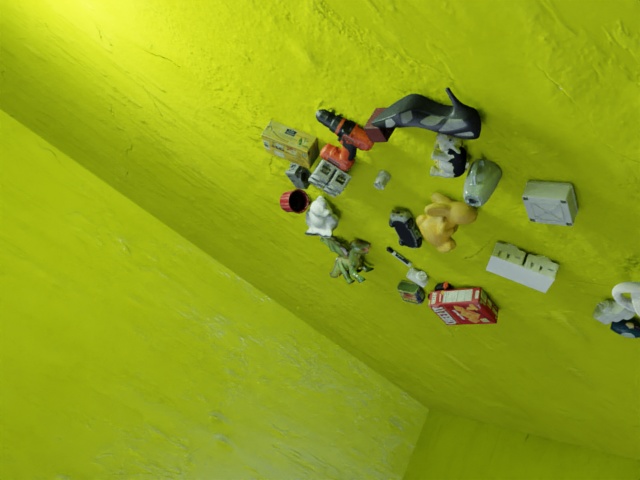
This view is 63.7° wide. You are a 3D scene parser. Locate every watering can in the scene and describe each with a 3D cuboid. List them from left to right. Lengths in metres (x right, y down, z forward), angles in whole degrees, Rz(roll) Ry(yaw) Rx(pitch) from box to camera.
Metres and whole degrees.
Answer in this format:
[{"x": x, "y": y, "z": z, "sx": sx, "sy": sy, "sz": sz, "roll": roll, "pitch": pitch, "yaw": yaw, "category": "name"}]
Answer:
[{"x": 0.931, "y": 0.181, "z": 1.365, "sx": 0.344, "sy": 0.105, "sz": 0.224, "roll": 28, "pitch": 162, "yaw": -33, "category": "watering can"}]

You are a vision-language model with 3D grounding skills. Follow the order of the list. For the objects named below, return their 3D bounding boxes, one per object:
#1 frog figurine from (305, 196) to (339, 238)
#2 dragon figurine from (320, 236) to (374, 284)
[{"x": 0.006, "y": -0.098, "z": 1.945, "sx": 0.138, "sy": 0.124, "sz": 0.157, "roll": 20, "pitch": 120, "yaw": 41, "category": "frog figurine"}, {"x": 0.092, "y": 0.067, "z": 2.199, "sx": 0.407, "sy": 0.124, "sz": 0.241, "roll": -12, "pitch": 116, "yaw": 56, "category": "dragon figurine"}]
